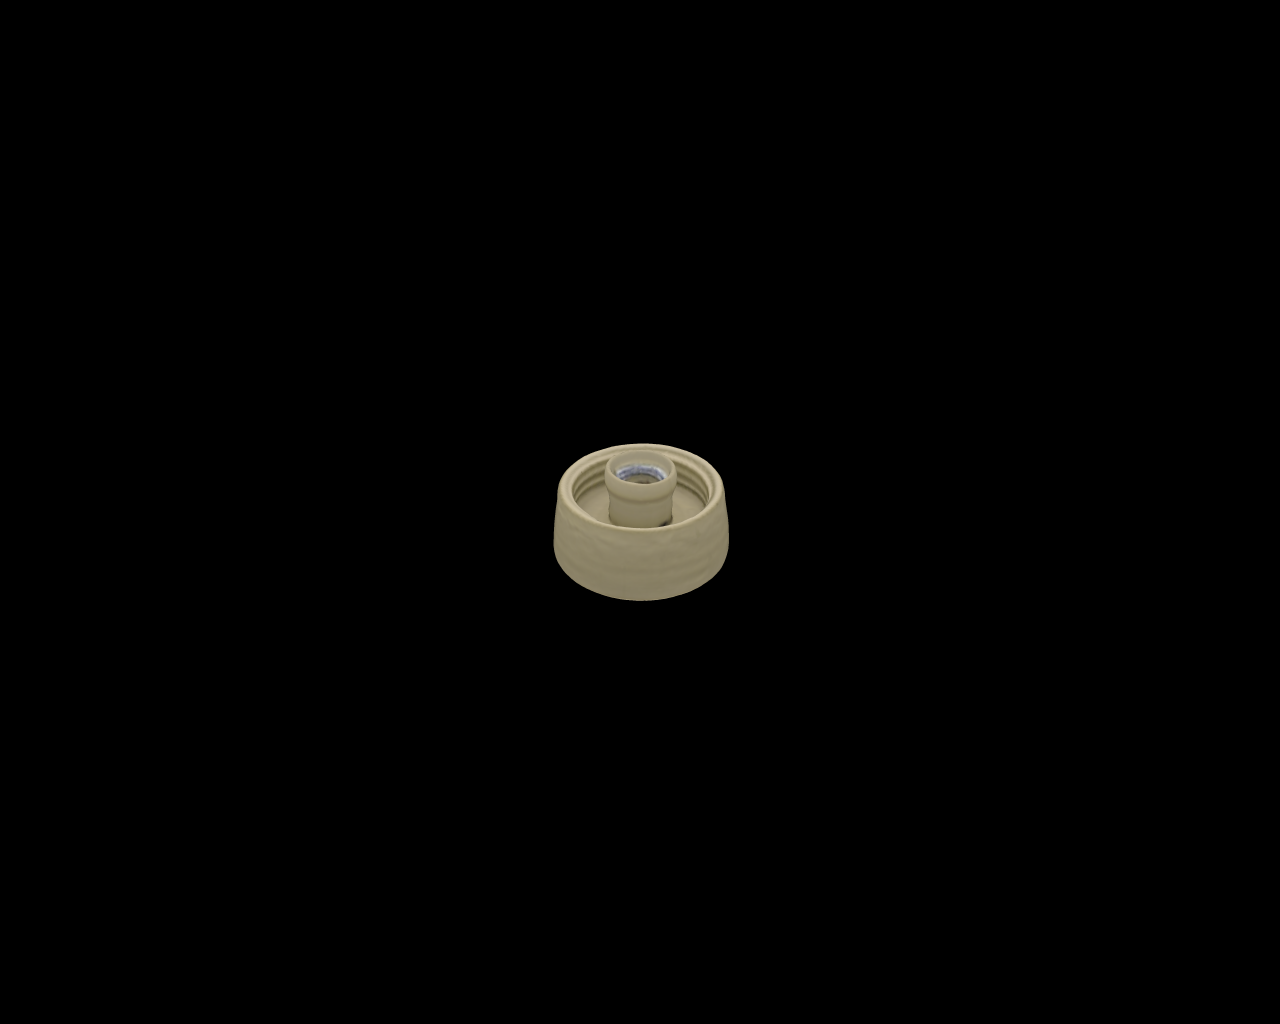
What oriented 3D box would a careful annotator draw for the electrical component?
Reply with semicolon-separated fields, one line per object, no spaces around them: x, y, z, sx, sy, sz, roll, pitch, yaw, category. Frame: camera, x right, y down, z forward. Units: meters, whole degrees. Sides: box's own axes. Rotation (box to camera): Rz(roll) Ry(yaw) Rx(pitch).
0.001;-0.003;0.650;0.108;0.060;0.108;0;34;0;electrical component
